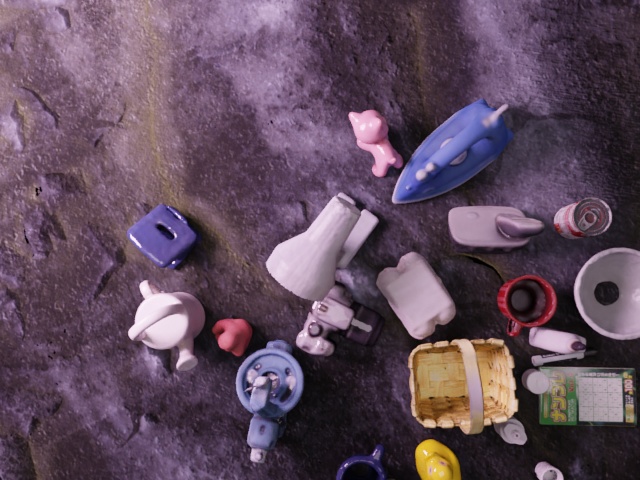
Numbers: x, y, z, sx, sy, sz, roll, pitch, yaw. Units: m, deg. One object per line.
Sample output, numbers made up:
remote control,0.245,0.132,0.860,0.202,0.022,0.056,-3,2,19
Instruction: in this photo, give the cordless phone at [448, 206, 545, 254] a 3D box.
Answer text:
cordless phone,0.312,-0.025,1.023,0.147,0.185,0.094,-3,86,3

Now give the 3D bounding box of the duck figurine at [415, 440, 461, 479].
duck figurine,0.220,0.424,1.045,0.077,0.086,0.104,-32,85,0

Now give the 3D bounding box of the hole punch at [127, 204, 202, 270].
hole punch,-0.297,-0.010,1.098,0.108,0.091,0.101,41,89,5

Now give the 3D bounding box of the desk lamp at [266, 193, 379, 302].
desk lamp,0.009,0.004,1.021,0.118,0.213,0.203,36,88,5

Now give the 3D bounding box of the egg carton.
egg carton,0.182,0.104,1.078,0.107,0.069,0.150,-35,85,0

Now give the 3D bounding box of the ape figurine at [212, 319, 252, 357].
ape figurine,-0.167,0.184,1.078,0.076,0.092,0.078,-24,85,1

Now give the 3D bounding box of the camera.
camera,0.042,0.160,1.065,0.136,0.101,0.143,25,88,4

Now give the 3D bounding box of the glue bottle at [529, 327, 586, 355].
glue bottle,0.430,0.180,1.009,0.078,0.173,0.037,5,86,3

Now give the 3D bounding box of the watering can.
watering can,-0.274,0.151,1.034,0.173,0.194,0.101,36,88,5

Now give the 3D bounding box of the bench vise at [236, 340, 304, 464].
bench vise,-0.084,0.289,1.002,0.121,0.220,0.207,-9,85,2

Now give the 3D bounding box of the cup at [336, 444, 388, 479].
cup,0.083,0.418,1.048,0.091,0.095,0.118,30,88,5

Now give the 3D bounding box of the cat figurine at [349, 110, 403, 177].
cat figurine,0.108,-0.190,1.078,0.067,0.118,0.128,-32,85,0

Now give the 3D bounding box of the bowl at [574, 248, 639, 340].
bowl,0.544,0.098,1.059,0.167,0.075,0.167,0,86,3

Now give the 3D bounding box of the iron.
iron,0.240,-0.158,1.057,0.258,0.141,0.118,-40,85,0
